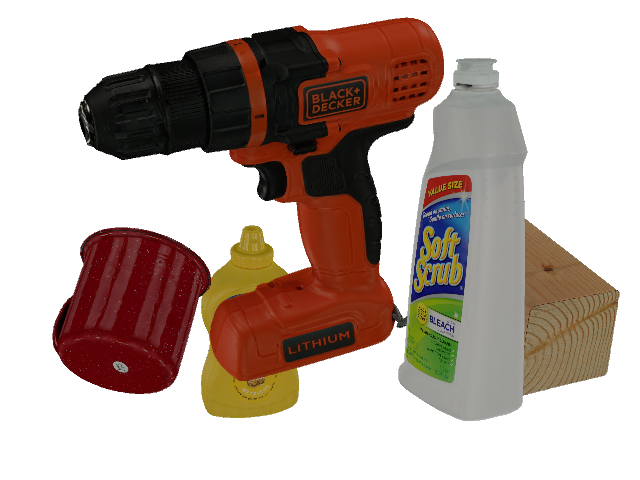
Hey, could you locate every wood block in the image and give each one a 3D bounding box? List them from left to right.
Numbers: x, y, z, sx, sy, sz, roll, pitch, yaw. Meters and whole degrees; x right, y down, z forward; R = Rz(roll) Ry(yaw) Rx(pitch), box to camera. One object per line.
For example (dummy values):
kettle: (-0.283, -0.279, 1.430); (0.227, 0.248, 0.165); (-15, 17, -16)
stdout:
wood block: (0.173, 0.043, 0.989); (0.090, 0.090, 0.206); (-9, 29, -20)

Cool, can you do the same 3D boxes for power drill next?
power drill: (-0.025, -0.017, 0.556); (0.184, 0.188, 0.057); (-13, 37, -18)

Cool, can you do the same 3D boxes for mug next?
mug: (-0.138, 0.053, 0.726); (0.117, 0.081, 0.093); (-11, -40, 30)

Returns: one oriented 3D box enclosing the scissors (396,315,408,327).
scissors: (0.141, 0.053, 1.236); (0.201, 0.016, 0.096); (-10, 40, -34)

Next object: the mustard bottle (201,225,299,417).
mustard bottle: (-0.067, 0.077, 1.039); (0.096, 0.192, 0.058); (-3, 22, -13)

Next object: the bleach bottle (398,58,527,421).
bleach bottle: (0.104, -0.004, 0.767); (0.068, 0.251, 0.103); (-8, 17, -26)
